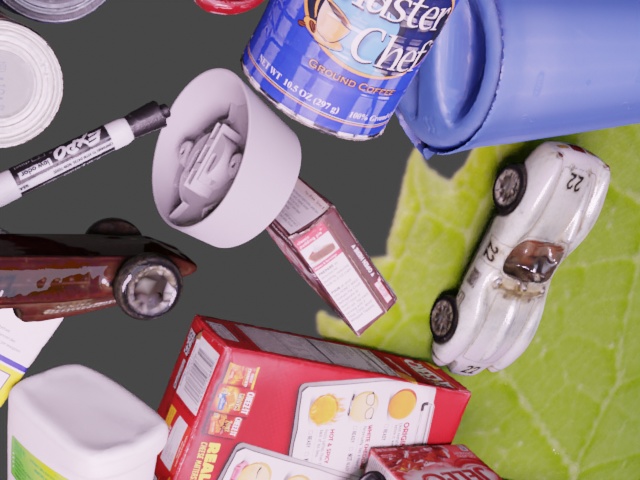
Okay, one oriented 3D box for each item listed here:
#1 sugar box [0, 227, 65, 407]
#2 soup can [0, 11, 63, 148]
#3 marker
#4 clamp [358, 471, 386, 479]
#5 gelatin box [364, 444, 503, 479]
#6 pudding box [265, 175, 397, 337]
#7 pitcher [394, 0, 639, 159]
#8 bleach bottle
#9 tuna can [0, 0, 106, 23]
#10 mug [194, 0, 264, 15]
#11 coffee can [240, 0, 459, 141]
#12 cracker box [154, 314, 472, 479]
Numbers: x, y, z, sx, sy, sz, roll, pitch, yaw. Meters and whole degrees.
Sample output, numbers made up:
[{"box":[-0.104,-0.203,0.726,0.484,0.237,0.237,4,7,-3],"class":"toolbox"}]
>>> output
[{"box":[-0.233,0.072,0.645,0.093,0.048,0.176,37,85,-31],"class":"sugar box"},{"box":[-0.184,-0.092,0.578,0.068,0.102,0.068,-9,110,-25],"class":"soup can"},{"box":[-0.147,-0.055,0.660,0.121,0.020,0.020,-29,118,-16],"class":"marker"},{"box":[-0.040,0.239,0.731,0.164,0.036,0.210,-5,124,-22],"class":"clamp"},{"box":[0.086,0.174,0.748,0.089,0.073,0.030,4,109,-31],"class":"gelatin box"},{"box":[-0.005,0.001,0.700,0.039,0.114,0.090,-39,120,-6],"class":"pudding box"},{"box":[0.176,-0.142,0.733,0.242,0.149,0.145,-8,88,-29],"class":"pitcher"},{"box":[-0.159,0.210,0.689,0.067,0.103,0.251,-19,127,-45],"class":"bleach bottle"},{"box":[-0.155,-0.167,0.607,0.086,0.034,0.086,-9,112,-25],"class":"tuna can"},{"box":[-0.062,-0.185,0.611,0.081,0.093,0.117,-15,80,-28],"class":"mug"},{"box":[0.027,-0.146,0.639,0.102,0.103,0.140,11,125,-30],"class":"coffee can"},{"box":[-0.017,0.154,0.772,0.213,0.072,0.164,15,102,-32],"class":"cracker box"}]
